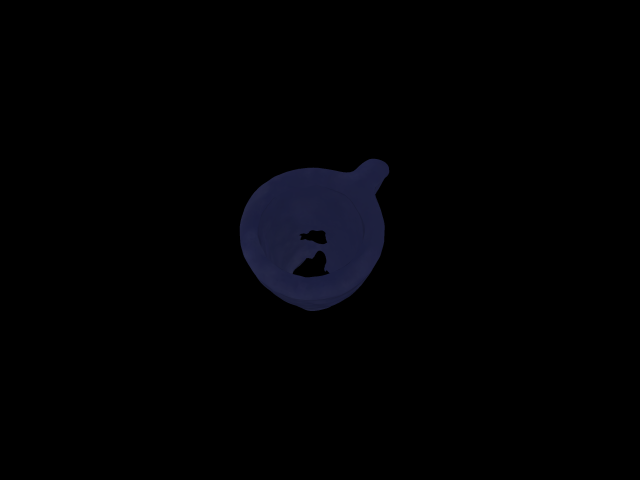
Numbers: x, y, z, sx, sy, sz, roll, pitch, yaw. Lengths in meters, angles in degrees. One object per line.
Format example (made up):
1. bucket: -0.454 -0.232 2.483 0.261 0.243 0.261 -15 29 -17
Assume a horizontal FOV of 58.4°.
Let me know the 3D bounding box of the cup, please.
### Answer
1. cup: 0.004 0.001 0.400 0.091 0.095 0.118 38 71 16
